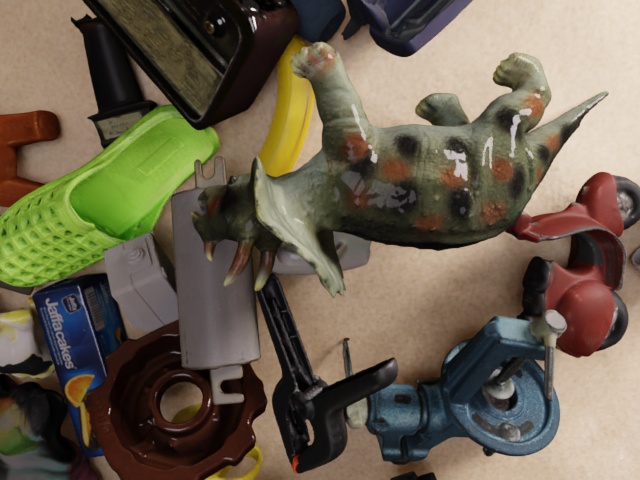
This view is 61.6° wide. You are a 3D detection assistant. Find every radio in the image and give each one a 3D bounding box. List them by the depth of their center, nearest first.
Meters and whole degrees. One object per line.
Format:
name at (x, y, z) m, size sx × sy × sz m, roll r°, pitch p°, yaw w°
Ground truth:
radio at (-0.135, -0.229, 0.489) m, size 0.229 × 0.073 × 0.131 m, roll 48°, pitch 132°, yaw -1°

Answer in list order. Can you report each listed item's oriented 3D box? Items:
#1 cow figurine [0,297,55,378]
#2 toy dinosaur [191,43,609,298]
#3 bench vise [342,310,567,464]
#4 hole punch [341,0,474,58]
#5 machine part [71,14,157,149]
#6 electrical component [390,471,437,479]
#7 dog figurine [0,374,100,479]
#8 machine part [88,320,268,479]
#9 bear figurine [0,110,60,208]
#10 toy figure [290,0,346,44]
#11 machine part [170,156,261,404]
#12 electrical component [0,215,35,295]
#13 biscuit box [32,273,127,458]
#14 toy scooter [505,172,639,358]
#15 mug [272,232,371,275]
cow figurine at (-0.386, 0.114, 0.621) m, size 0.167 × 0.068 × 0.098 m, roll 0°, pitch 110°, yaw 9°
toy dinosaur at (0.090, -0.052, 0.452) m, size 0.405 × 0.131 × 0.192 m, roll -4°, pitch 80°, yaw -7°
bench vise at (0.139, 0.136, 0.511) m, size 0.224 × 0.129 × 0.240 m, roll 14°, pitch 138°, yaw -3°
hole punch at (0.089, -0.219, 0.471) m, size 0.092 × 0.116 × 0.142 m, roll 44°, pitch 100°, yaw 3°
machine part at (-0.216, -0.164, 0.561) m, size 0.084 × 0.039 × 0.138 m, roll -13°, pitch 101°, yaw 18°
electrical component at (0.116, 0.321, 0.575) m, size 0.058 × 0.115 × 0.134 m, roll -22°, pitch 97°, yaw 7°
dog figurine at (-0.350, 0.269, 0.627) m, size 0.191 × 0.108 × 0.219 m, roll -34°, pitch 93°, yaw 15°
machine part at (-0.144, 0.169, 0.558) m, size 0.179 × 0.056 × 0.179 m, roll 2°, pitch 59°, yaw -4°
bear figurine at (-0.360, -0.074, 0.513) m, size 0.132 × 0.196 × 0.120 m, roll 4°, pitch 99°, yaw 5°
toy figure at (-0.045, -0.252, 0.511) m, size 0.154 × 0.064 × 0.058 m, roll 43°, pitch 141°, yaw 2°
machine part at (-0.104, 0.037, 0.530) m, size 0.079 × 0.079 × 0.243 m, roll -6°, pitch 85°, yaw 8°
electrical component at (-0.354, 0.019, 0.610) m, size 0.078 × 0.045 × 0.102 m, roll 17°, pitch 107°, yaw -26°
biscuit box at (-0.256, 0.141, 0.612) m, size 0.063 × 0.059 × 0.202 m, roll -11°, pitch 99°, yaw 9°
toy scooter at (0.230, 0.024, 0.510) m, size 0.135 × 0.075 × 0.183 m, roll 3°, pitch 100°, yaw -20°
mug at (-0.001, -0.002, 0.535) m, size 0.107 × 0.110 × 0.080 m, roll 1°, pitch 103°, yaw -5°
